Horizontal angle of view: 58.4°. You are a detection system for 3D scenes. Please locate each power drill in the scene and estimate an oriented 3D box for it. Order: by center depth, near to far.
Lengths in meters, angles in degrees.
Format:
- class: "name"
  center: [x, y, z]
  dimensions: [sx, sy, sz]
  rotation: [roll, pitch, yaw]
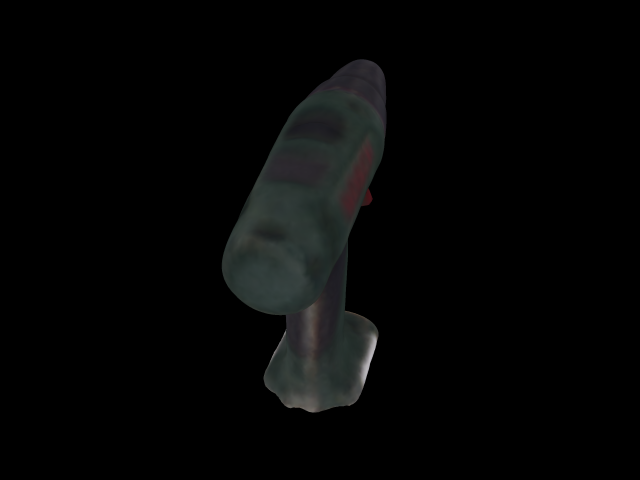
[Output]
- class: "power drill"
  center: [0.004, 0.001, 0.400]
  dimensions: [0.075, 0.208, 0.230]
  rotation: [8, 31, 13]
